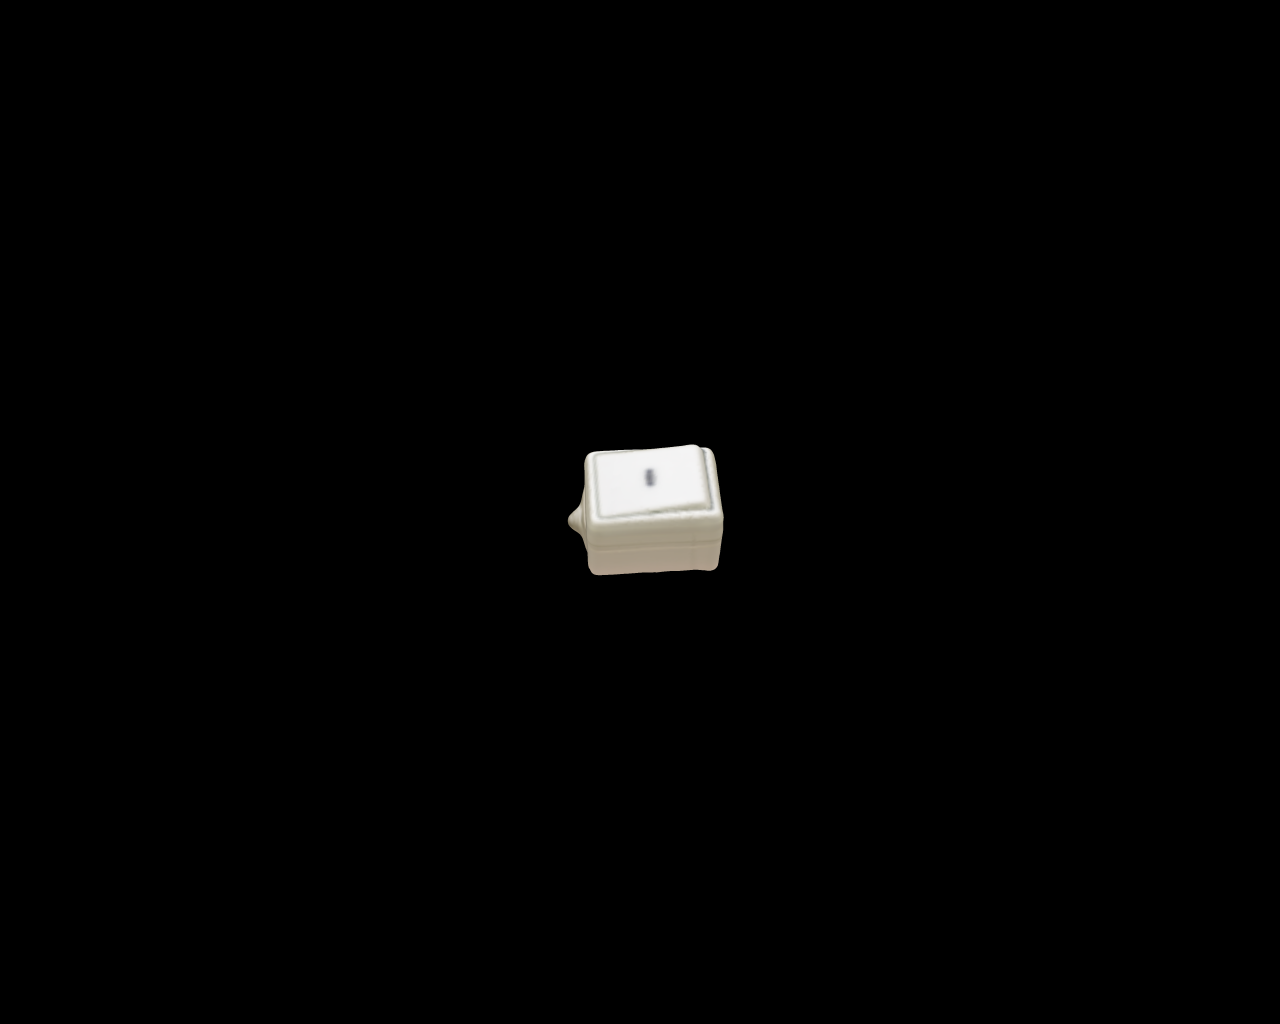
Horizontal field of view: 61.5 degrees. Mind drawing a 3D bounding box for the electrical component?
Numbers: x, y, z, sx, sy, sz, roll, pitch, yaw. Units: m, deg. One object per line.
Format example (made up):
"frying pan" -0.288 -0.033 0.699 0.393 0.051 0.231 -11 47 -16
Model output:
"electrical component" 0.001 -0.003 0.650 0.096 0.062 0.061 -2 -40 -2
